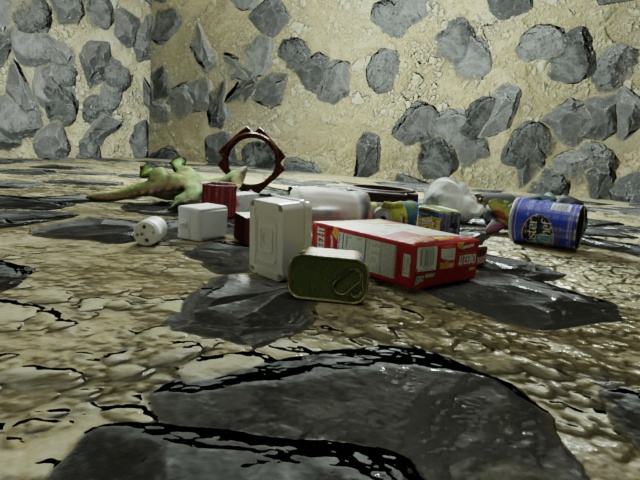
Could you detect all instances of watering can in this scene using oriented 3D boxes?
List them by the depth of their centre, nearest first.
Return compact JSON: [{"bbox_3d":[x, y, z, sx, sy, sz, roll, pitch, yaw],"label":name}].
[{"bbox_3d":[0.003,-0.051,1.021,0.224,0.103,0.349,3,7,-12],"label":"watering can"}]

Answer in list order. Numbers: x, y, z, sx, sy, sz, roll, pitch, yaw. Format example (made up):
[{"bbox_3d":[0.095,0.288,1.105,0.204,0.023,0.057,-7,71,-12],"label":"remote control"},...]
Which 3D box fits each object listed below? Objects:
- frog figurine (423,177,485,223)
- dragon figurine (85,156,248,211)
[{"bbox_3d":[0.376,-0.105,1.455,0.139,0.120,0.161,-35,36,-19],"label":"frog figurine"},{"bbox_3d":[-0.387,-0.132,1.361,0.413,0.120,0.245,-20,25,-25],"label":"dragon figurine"}]
